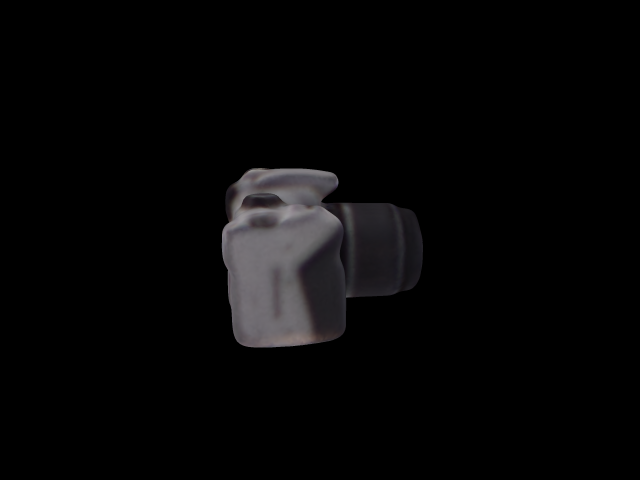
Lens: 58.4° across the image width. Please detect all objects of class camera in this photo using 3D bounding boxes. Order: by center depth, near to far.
[{"bbox_3d":[0.004,0.001,0.400,0.137,0.101,0.143,-1,11,-7],"label":"camera"}]
